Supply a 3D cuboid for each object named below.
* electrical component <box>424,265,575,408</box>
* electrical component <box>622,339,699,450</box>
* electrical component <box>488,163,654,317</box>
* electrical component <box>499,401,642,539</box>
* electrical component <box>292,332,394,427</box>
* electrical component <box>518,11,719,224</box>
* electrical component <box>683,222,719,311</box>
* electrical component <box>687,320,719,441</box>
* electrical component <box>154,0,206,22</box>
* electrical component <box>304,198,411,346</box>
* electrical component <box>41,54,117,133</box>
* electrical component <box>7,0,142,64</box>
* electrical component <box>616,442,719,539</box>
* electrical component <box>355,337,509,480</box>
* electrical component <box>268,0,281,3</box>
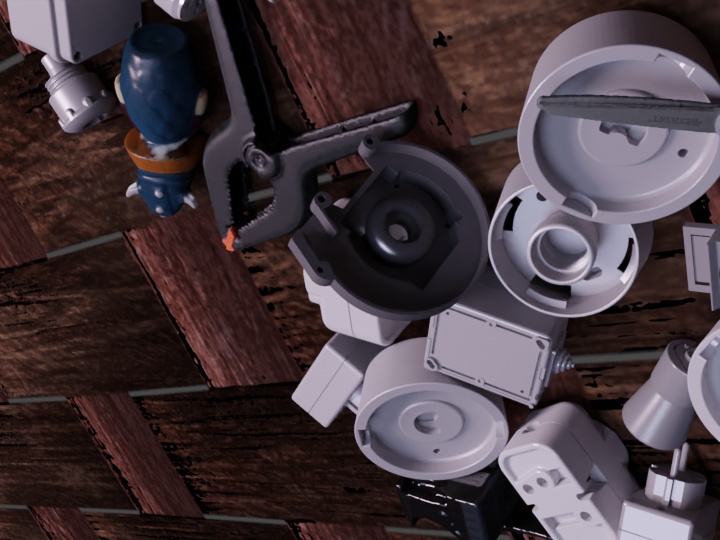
[{"bbox_3d":[0.099,0.041,0.714,0.096,0.061,0.061,20,130,17],"label":"electrical component"},{"bbox_3d":[0.197,0.076,0.674,0.044,0.044,0.065,30,131,16],"label":"electrical component"},{"bbox_3d":[0.127,-0.022,0.654,0.099,0.064,0.099,11,121,18],"label":"electrical component"},{"bbox_3d":[0.150,0.142,0.749,0.054,0.059,0.095,-28,102,47],"label":"electrical component"},{"bbox_3d":[0.000,0.090,0.837,0.076,0.047,0.083,40,138,7],"label":"electrical component"},{"bbox_3d":[0.139,-0.085,0.571,0.108,0.060,0.108,6,130,7],"label":"electrical component"},{"bbox_3d":[0.218,-0.009,0.573,0.081,0.064,0.042,8,125,34],"label":"electrical component"},{"bbox_3d":[0.247,0.056,0.603,0.108,0.060,0.108,21,133,25],"label":"electrical component"},{"bbox_3d":[-0.127,-0.198,0.715,0.055,0.045,0.045,40,138,6],"label":"electrical component"},{"bbox_3d":[0.000,0.000,0.761,0.059,0.054,0.095,15,130,30],"label":"electrical component"},{"bbox_3d":[-0.224,-0.141,0.838,0.048,0.048,0.062,-31,94,47],"label":"electrical component"},{"bbox_3d":[-0.197,-0.208,0.739,0.057,0.078,0.113,27,135,23],"label":"electrical component"},{"bbox_3d":[0.208,0.152,0.713,0.047,0.066,0.076,13,100,32],"label":"electrical component"},{"bbox_3d":[0.052,0.095,0.776,0.108,0.060,0.108,2,133,2],"label":"electrical component"},{"bbox_3d":[-0.055,-0.196,0.653,0.047,0.055,0.055,41,138,0],"label":"electrical component"}]
